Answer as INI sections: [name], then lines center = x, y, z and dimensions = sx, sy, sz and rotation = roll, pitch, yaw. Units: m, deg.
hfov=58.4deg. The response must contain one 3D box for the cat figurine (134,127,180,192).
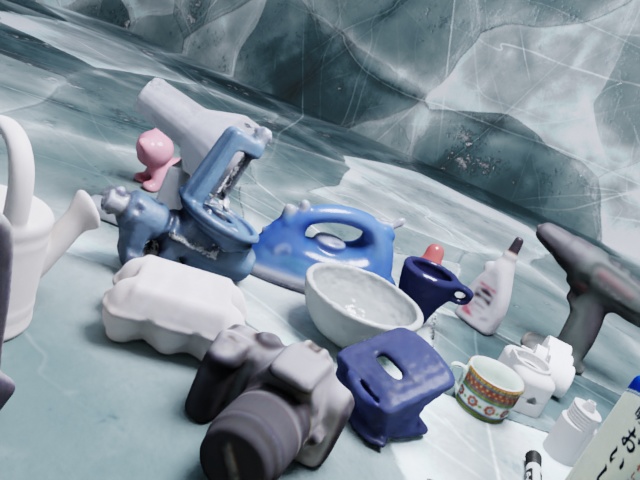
[cat figurine]
center = -0.271, -0.145, 1.000
dimensions = 0.128, 0.118, 0.067
rotation = 3, 26, -44

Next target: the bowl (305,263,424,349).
[bowl]
center = 0.047, 0.100, 0.758
dimensions = 0.167, 0.075, 0.167
rotation = 20, 19, -7

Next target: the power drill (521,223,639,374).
[power drill]
center = 0.431, 0.108, 0.966
dimensions = 0.229, 0.208, 0.076
rotation = 30, 20, 21

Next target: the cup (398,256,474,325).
[cup]
center = 0.169, 0.091, 0.892
dimensions = 0.117, 0.095, 0.092
rotation = 25, 19, 8

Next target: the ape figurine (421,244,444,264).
[ape figurine]
center = 0.199, 0.050, 1.044
dimensions = 0.077, 0.092, 0.076
rotation = 31, 20, 25

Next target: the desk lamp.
[desk lamp]
center = -0.206, -0.109, 0.824
dimensions = 0.203, 0.213, 0.118
rotation = 21, 19, -4

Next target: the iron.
[iron]
center = 0.008, 0.003, 0.875
dimensions = 0.259, 0.141, 0.118
rotation = 14, 20, -25

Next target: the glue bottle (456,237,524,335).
[glue bottle]
center = 0.297, 0.071, 0.969
dimensions = 0.037, 0.173, 0.077
rotation = 1, 28, -48

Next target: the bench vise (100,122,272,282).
[bench vise]
center = -0.148, -0.047, 0.711
dimensions = 0.121, 0.220, 0.208
rotation = 36, 23, 35

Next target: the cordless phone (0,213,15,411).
[cordless phone]
center = -0.274, 0.041, 0.380
dimensions = 0.147, 0.185, 0.094
rotation = 21, 19, -5

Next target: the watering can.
[watering can]
center = -0.286, -0.016, 0.509
dimensions = 0.100, 0.194, 0.173
rotation = 27, 19, 12

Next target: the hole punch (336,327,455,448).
[hole punch]
center = 0.075, 0.153, 0.620
dimensions = 0.101, 0.091, 0.108
rotation = 8, 23, -37

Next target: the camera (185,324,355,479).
[camera]
center = -0.053, 0.140, 0.493
dimensions = 0.143, 0.101, 0.137
rotation = 27, 19, 14

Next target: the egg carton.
[egg carton]
center = -0.151, 0.074, 0.611
dimensions = 0.150, 0.069, 0.107
rotation = 18, 19, -14
